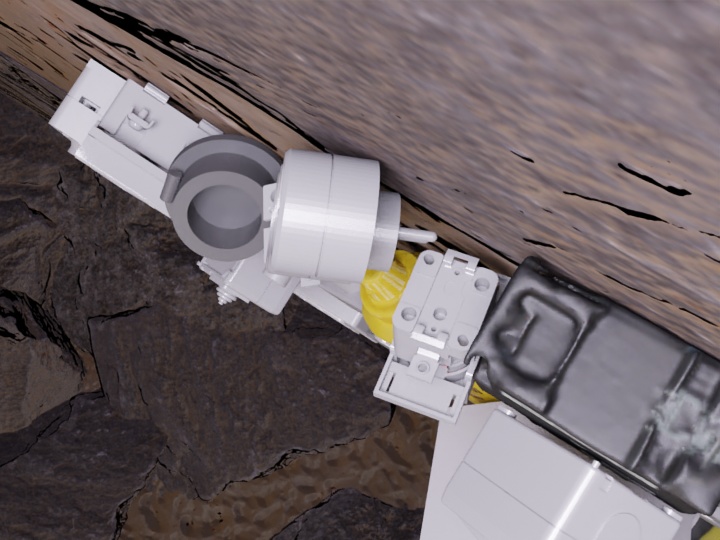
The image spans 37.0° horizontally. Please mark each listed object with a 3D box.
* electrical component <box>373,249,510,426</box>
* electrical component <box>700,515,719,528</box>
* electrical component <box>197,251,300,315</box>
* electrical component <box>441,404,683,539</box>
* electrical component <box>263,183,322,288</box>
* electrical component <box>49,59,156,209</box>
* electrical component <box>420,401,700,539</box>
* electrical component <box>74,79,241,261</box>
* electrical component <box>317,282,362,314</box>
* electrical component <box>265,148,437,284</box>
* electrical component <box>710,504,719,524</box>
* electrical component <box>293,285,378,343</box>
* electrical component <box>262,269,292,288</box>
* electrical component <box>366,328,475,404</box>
[{"bbox_3d":[0.040,0.026,0.509,0.042,0.081,0.063,19,155,11],"label":"electrical component"},{"bbox_3d":[0.212,0.127,0.657,0.077,0.044,0.079,29,175,39],"label":"electrical component"},{"bbox_3d":[-0.073,-0.010,0.818,0.061,0.096,0.062,34,176,-31],"label":"electrical component"},{"bbox_3d":[0.083,0.109,0.488,0.062,0.061,0.096,34,176,-26],"label":"electrical component"},{"bbox_3d":[-0.023,-0.022,0.598,0.048,0.066,0.055,-9,164,26],"label":"electrical component"},{"bbox_3d":[-0.170,-0.093,0.807,0.089,0.061,0.150,33,176,-3],"label":"electrical component"},{"bbox_3d":[0.118,0.127,0.638,0.150,0.089,0.062,-14,145,42],"label":"electrical component"},{"bbox_3d":[-0.115,-0.066,0.697,0.121,0.063,0.079,33,176,-14],"label":"electrical component"},{"bbox_3d":[0.000,0.000,0.730,0.076,0.047,0.083,35,176,-33],"label":"electrical component"},{"bbox_3d":[-0.003,-0.019,0.491,0.074,0.052,0.138,8,179,-6],"label":"electrical component"},{"bbox_3d":[0.178,0.098,0.543,0.066,0.047,0.077,35,177,-20],"label":"electrical component"},{"bbox_3d":[-0.022,0.015,1.034,0.109,0.056,0.109,31,176,17],"label":"electrical component"},{"bbox_3d":[-0.038,-0.019,0.683,0.048,0.062,0.048,32,176,2],"label":"electrical component"},{"bbox_3d":[0.066,0.053,0.793,0.113,0.057,0.078,33,176,-4],"label":"electrical component"}]
